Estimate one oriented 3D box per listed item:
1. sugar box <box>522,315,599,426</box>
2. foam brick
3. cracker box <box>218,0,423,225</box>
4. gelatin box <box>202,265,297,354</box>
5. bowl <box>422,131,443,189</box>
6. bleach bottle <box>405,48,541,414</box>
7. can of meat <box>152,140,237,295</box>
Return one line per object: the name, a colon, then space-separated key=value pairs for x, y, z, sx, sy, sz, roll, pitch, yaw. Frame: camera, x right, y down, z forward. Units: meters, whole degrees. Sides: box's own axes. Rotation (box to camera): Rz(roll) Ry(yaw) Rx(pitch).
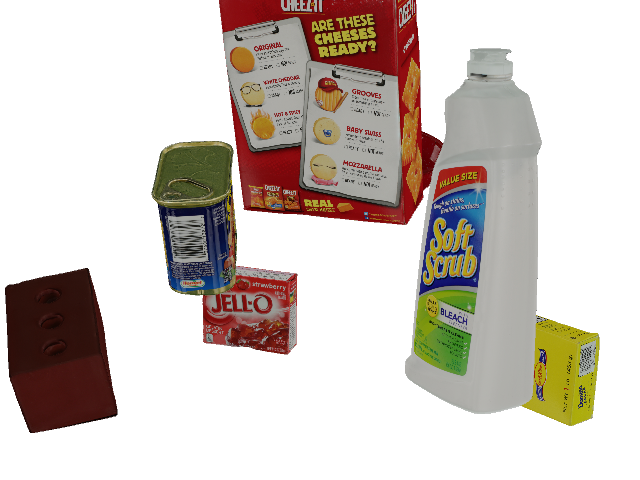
sugar box: x=0.208 y=0.123 z=1.133 sx=0.048 sy=0.093 sz=0.177 roll=-10 pitch=18 yaw=-42
foam brick: x=-0.153 y=0.064 z=0.628 sx=0.053 sy=0.051 sz=0.078 roll=-12 pitch=41 yaw=-10
cracker box: x=0.005 y=-0.128 z=0.967 sx=0.164 sy=0.214 sz=0.072 roll=6 pitch=29 yaw=20
gelatin box: x=-0.067 y=0.064 z=1.003 sx=0.089 sy=0.073 sz=0.030 roll=7 pitch=18 yaw=17
bowl: x=0.064 y=-0.084 z=1.207 sx=0.162 sy=0.055 sz=0.162 roll=6 pitch=27 yaw=-3
bleach bottle: x=0.111 y=-0.010 z=0.762 sx=0.068 sy=0.251 sz=0.103 roll=-9 pitch=17 yaw=-29
can of meat: x=-0.093 y=-0.017 z=0.823 sx=0.057 sy=0.084 sz=0.102 roll=-3 pitch=30 yaw=-1
